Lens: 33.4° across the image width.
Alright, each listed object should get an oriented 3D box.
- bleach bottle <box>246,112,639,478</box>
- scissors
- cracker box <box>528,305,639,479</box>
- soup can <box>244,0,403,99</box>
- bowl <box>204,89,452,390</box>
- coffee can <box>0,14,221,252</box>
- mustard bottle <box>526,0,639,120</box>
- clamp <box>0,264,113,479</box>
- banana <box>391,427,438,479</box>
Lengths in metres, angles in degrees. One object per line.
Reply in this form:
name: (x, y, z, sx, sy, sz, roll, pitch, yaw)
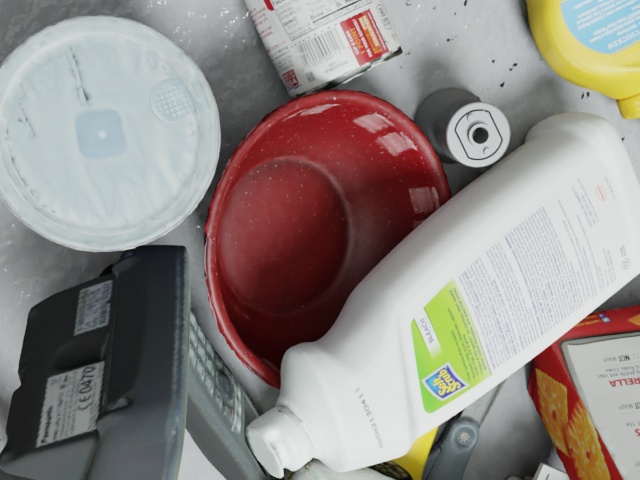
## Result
bleach bottle: (0.065, 0.032, 0.553, 0.250, 0.068, 0.102, -32, 106, -25)
scissors: (0.063, 0.118, 0.628, 0.096, 0.016, 0.202, 13, 93, -9)
cracker box: (0.224, 0.123, 0.555, 0.164, 0.214, 0.072, -10, 132, -8)
soup can: (-0.006, -0.133, 0.571, 0.068, 0.068, 0.102, -26, 98, -5)
bowl: (-0.004, 0.001, 0.572, 0.161, 0.055, 0.162, -5, 98, -35)
coffee can: (-0.103, -0.051, 0.528, 0.102, 0.140, 0.103, -1, 95, -8)
mustard bottle: (0.160, -0.144, 0.598, 0.096, 0.058, 0.191, -27, 97, -10)
clamp: (-0.133, 0.136, 0.560, 0.164, 0.036, 0.210, -28, 108, -46)
banana: (0.049, 0.170, 0.602, 0.069, 0.037, 0.198, -9, 93, -2)
